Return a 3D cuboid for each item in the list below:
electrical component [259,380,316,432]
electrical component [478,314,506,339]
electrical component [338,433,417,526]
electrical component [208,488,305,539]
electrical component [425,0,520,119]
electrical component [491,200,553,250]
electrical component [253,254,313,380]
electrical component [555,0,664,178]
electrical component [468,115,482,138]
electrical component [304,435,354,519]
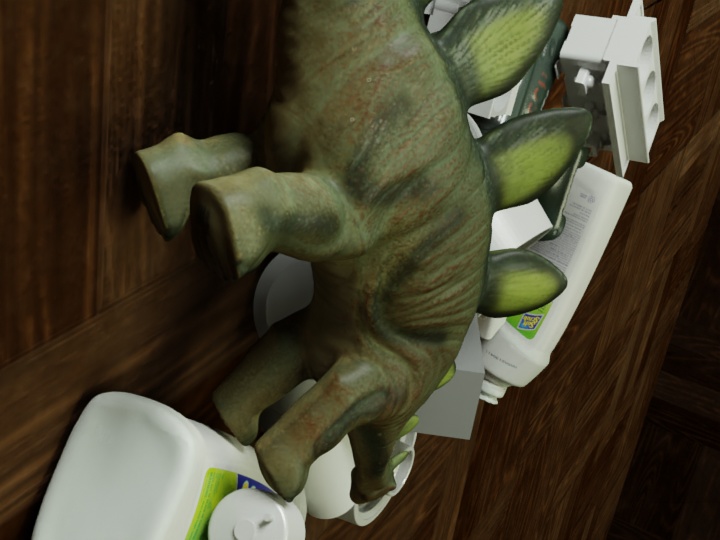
[{"bbox_3d":[-0.035,0.075,0.670,0.055,0.055,0.047,-33,135,-55],"label":"electrical component"},{"bbox_3d":[0.117,0.026,0.996,0.081,0.042,0.063,-40,146,-49],"label":"electrical component"},{"bbox_3d":[0.006,0.140,0.813,0.108,0.060,0.108,-49,151,-40],"label":"electrical component"},{"bbox_3d":[-0.047,0.131,0.536,0.040,0.040,0.078,-65,163,-9],"label":"electrical component"},{"bbox_3d":[0.080,-0.168,0.707,0.079,0.063,0.121,-21,129,-61],"label":"electrical component"},{"bbox_3d":[0.064,-0.021,0.646,0.099,0.064,0.099,-34,173,-5],"label":"electrical component"},{"bbox_3d":[-0.018,0.022,0.631,0.051,0.080,0.080,-6,115,-71],"label":"electrical component"},{"bbox_3d":[0.192,-0.138,0.819,0.078,0.063,0.121,-66,153,-20],"label":"electrical component"},{"bbox_3d":[0.034,-0.068,0.670,0.051,0.080,0.080,-10,119,-59],"label":"electrical component"},{"bbox_3d":[-0.024,0.116,0.735,0.079,0.043,0.077,-64,148,-36],"label":"electrical component"}]
